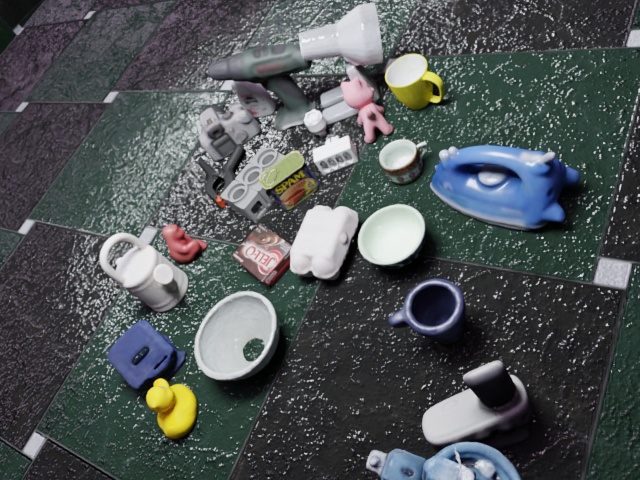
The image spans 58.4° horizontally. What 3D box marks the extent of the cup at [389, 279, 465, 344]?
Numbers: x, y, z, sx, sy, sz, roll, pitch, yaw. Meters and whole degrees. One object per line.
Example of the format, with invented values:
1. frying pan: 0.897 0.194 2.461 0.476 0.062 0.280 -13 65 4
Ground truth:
1. cup: 0.172 0.124 0.874 0.117 0.095 0.091 -21 50 15

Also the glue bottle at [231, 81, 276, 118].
1. glue bottle: -0.176 -0.366 1.373 0.078 0.174 0.037 -7 55 26

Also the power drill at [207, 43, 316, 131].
1. power drill: -0.109 -0.349 1.299 0.229 0.209 0.075 -15 51 20

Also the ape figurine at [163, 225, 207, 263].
1. ape figurine: -0.302 0.001 1.235 0.076 0.092 0.077 -37 47 1

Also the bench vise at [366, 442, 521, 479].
1. bench vise: 0.140 0.300 0.679 0.207 0.220 0.121 -10 53 24

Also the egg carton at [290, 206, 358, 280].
1. egg carton: 0.010 0.004 1.071 0.107 0.070 0.150 5 60 32

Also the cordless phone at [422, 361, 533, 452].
1. cordless phone: 0.191 0.209 0.740 0.147 0.186 0.094 -29 48 8

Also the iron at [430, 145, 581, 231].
1. iron: 0.281 -0.110 0.949 0.257 0.142 0.119 13 65 36

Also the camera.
1. camera: -0.240 -0.291 1.405 0.143 0.101 0.136 -34 47 4

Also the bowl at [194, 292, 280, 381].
1. bowl: -0.135 0.181 1.022 0.167 0.075 0.167 -15 51 20

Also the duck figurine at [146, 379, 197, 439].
1. duck figurine: -0.269 0.293 1.009 0.077 0.086 0.104 -29 48 9

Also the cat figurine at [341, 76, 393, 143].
1. cat figurine: 0.092 -0.286 1.201 0.067 0.118 0.127 -28 48 10

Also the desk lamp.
1. desk lamp: 0.058 -0.377 1.220 0.203 0.214 0.118 -20 50 17

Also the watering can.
1. watering can: -0.356 0.058 1.155 0.172 0.195 0.101 -10 54 24

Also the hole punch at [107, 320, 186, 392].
1. hole punch: -0.331 0.223 1.092 0.109 0.091 0.100 -48 48 -9
